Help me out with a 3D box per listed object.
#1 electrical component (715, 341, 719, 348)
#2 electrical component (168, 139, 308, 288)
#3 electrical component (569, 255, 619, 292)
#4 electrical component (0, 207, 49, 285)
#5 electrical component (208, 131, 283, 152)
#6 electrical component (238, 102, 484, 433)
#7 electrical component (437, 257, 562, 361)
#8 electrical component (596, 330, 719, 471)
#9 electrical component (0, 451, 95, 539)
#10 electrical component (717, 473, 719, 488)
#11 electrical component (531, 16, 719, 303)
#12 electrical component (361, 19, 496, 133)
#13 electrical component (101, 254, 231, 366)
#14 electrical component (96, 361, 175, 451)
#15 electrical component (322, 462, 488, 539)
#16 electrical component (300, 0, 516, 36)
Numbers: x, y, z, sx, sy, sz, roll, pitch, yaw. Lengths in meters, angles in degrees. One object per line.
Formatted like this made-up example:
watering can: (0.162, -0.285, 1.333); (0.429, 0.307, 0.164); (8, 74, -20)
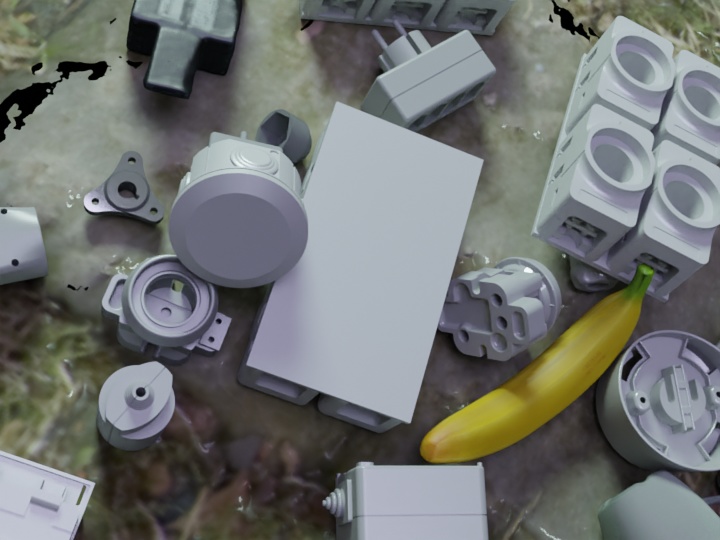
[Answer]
electrical component: (0.312, 0.056, 0.772); (0.113, 0.057, 0.078); (-41, 87, -23)
electrical component: (-0.071, -0.033, 0.635); (0.080, 0.080, 0.051); (12, 35, -12)
electrical component: (0.166, -0.017, 0.767); (0.035, 0.035, 0.061); (3, 70, -15)
electrical component: (-0.237, -0.027, 0.654); (0.077, 0.043, 0.079); (-12, 77, -18)
electrical component: (-0.080, -0.060, 0.701); (0.047, 0.065, 0.076); (12, 41, -12)
electrical component: (0.000, 0.000, 0.702); (0.105, 0.060, 0.186); (21, 69, -8)
electrical component: (0.097, 0.024, 0.717); (0.057, 0.078, 0.058); (-22, 111, -42)
electrical component: (0.213, 0.090, 0.730); (0.099, 0.064, 0.099); (4, 72, -14)
electrical component: (-0.220, 0.135, 0.597); (0.121, 0.063, 0.078); (21, 69, -8)
electrical component: (0.316, 0.152, 0.743); (0.113, 0.057, 0.078); (-19, 79, -20)
electrical component: (0.201, -0.086, 0.762); (0.105, 0.060, 0.186); (26, 55, -6)
electrical component: (0.038, -0.144, 0.764); (0.083, 0.047, 0.075); (-32, 83, -22)
electrical component: (-0.119, 0.023, 0.664); (0.078, 0.057, 0.058); (23, 69, -8)
electrical component: (-0.131, 0.079, 0.630); (0.043, 0.081, 0.043); (5, 72, -14)
electrical component: (0.024, 0.152, 0.660); (0.096, 0.061, 0.061); (3, 72, -14)
electrical component: (0.034, -0.231, 0.783); (0.150, 0.061, 0.089); (2, 73, -15)
